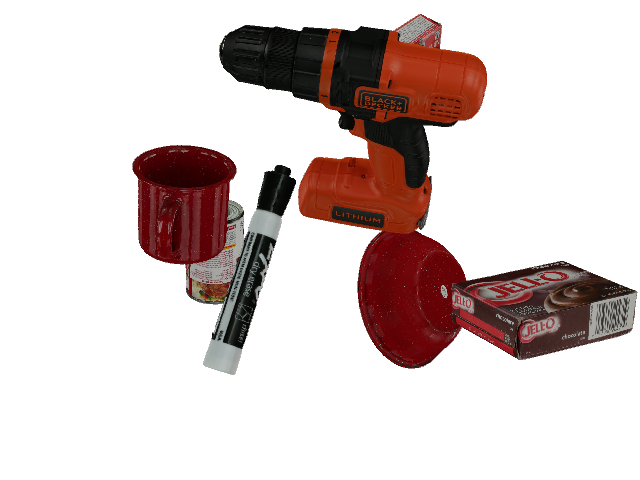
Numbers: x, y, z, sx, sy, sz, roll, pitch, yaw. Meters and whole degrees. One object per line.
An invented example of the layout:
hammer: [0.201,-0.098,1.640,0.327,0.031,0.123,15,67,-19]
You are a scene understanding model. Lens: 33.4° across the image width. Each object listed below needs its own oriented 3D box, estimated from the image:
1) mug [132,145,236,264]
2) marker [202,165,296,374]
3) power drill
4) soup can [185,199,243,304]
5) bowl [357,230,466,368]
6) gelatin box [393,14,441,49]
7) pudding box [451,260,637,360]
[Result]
mug: [-0.126,-0.025,0.964,0.093,0.081,0.117,7,29,2]
marker: [-0.039,0.015,0.600,0.020,0.121,0.020,17,-9,2]
power drill: [0.020,-0.081,0.787,0.184,0.057,0.188,11,-29,6]
soup can: [-0.120,0.011,1.206,0.068,0.102,0.068,1,26,-1]
bowl: [0.115,0.060,1.181,0.161,0.162,0.055,0,-9,-45]
gelatin box: [0.070,-0.153,0.968,0.089,0.073,0.030,-36,58,-25]
pudding box: [0.172,0.052,0.827,0.113,0.039,0.090,-8,19,-25]
